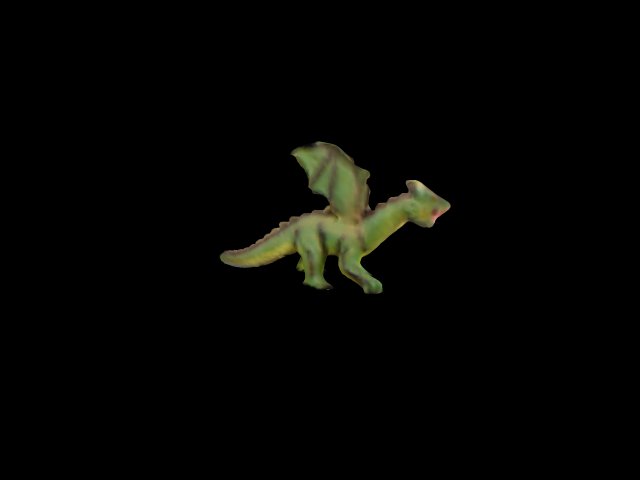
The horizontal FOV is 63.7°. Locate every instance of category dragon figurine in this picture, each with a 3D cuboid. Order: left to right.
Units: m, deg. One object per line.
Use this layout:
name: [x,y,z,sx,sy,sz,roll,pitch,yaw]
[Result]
dragon figurine: [0.003,-0.043,0.850,0.410,0.240,0.124,6,16,18]
